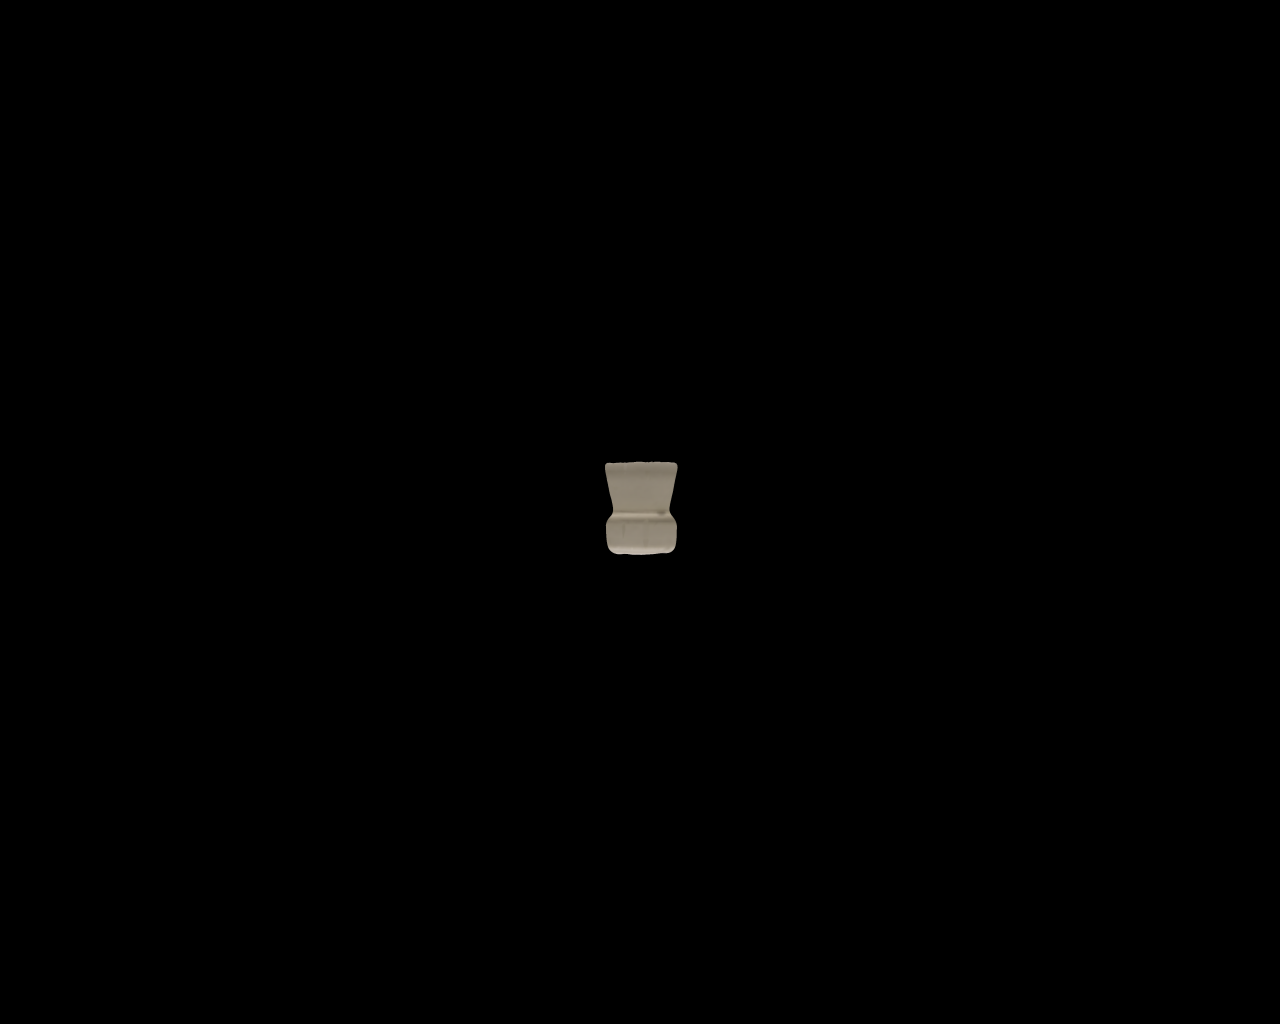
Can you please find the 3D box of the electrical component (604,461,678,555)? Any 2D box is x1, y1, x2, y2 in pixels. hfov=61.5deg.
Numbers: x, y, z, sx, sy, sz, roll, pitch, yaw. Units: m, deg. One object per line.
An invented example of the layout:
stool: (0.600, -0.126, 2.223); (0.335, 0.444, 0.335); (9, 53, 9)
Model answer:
electrical component: (0.001, -0.003, 0.650); (0.045, 0.055, 0.045); (0, 0, 0)
